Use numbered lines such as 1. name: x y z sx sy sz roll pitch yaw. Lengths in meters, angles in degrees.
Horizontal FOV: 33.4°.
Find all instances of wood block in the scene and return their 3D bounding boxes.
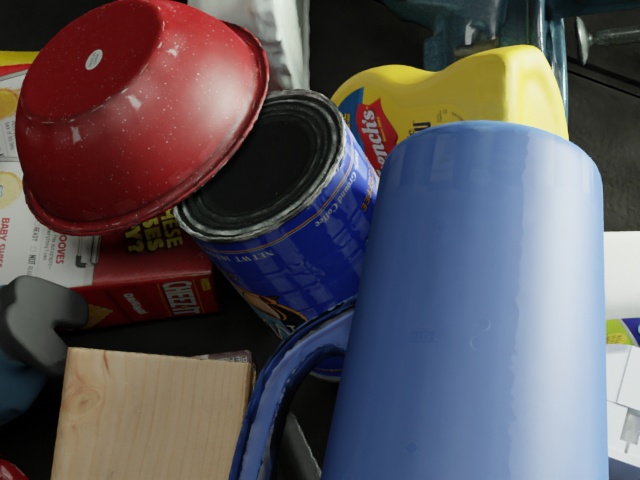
1. wood block: -0.087 0.163 0.534 0.091 0.090 0.206 5 80 -1

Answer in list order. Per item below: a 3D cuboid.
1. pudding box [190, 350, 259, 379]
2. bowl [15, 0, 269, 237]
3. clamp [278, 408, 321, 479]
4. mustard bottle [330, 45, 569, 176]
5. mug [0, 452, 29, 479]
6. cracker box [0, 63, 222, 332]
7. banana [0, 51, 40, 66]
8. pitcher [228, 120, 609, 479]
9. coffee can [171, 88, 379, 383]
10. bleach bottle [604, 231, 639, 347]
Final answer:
1. pudding box: -0.088 0.117 0.614 0.113 0.039 0.090 -8 67 0
2. bowl: -0.111 -0.081 0.588 0.162 0.055 0.162 -17 48 19
3. clamp: 0.016 0.172 0.583 0.120 0.039 0.171 13 65 7
4. mustard bottle: 0.054 -0.058 0.642 0.058 0.192 0.096 -23 106 -40
5. mug: -0.182 0.164 0.561 0.117 0.093 0.081 -46 72 23
6. cracker box: -0.175 -0.026 0.671 0.213 0.072 0.164 -6 64 -2
7. banana: -0.155 -0.125 0.739 0.197 0.037 0.070 -18 47 -8
8. pitcher: 0.057 0.073 0.482 0.149 0.145 0.243 20 64 -23
9. coffee can: -0.004 0.001 0.595 0.103 0.140 0.103 -17 46 19
10. bleach bottle: 0.215 0.031 0.609 0.251 0.102 0.068 -5 56 0
